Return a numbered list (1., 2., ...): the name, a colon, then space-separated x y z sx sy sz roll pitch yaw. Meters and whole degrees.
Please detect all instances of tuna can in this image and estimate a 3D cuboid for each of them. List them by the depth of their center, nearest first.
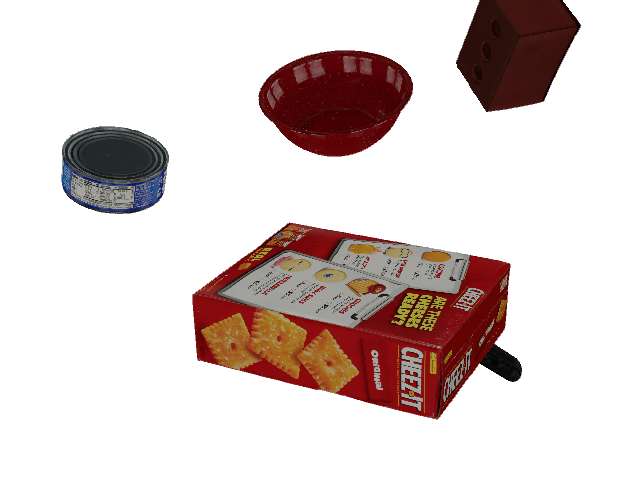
1. tuna can: -0.168 -0.058 0.874 0.086 0.034 0.086 8 34 -6

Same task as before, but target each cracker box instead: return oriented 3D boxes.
1. cracker box: 0.028 0.060 0.877 0.214 0.072 0.164 11 27 25

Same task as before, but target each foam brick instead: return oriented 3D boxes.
1. foam brick: 0.138 -0.138 0.754 0.051 0.053 0.078 -15 -32 -21

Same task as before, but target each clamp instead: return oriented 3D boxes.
1. clamp: 0.126 0.090 1.077 0.120 0.171 0.039 1 -45 -19

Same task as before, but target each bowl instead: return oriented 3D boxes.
1. bowl: 0.017 -0.137 1.126 0.162 0.055 0.162 -4 40 3
